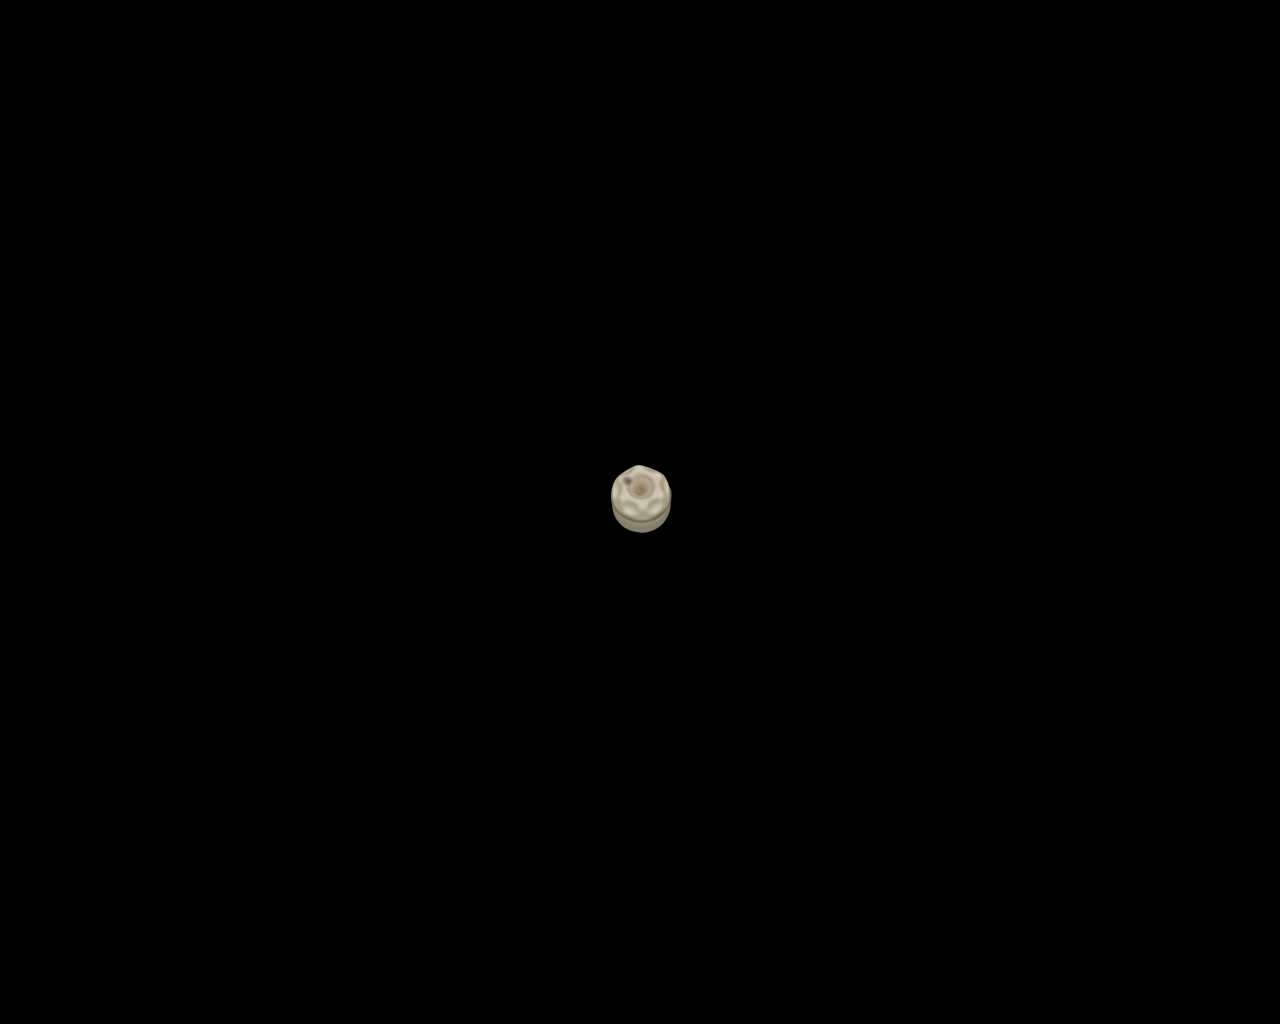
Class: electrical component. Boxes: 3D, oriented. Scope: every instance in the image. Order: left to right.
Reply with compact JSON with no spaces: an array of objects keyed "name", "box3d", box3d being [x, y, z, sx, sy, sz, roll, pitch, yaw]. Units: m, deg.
[{"name":"electrical component","box3d":[0.001,-0.003,0.650,0.035,0.035,0.061,0,-24,0]}]
